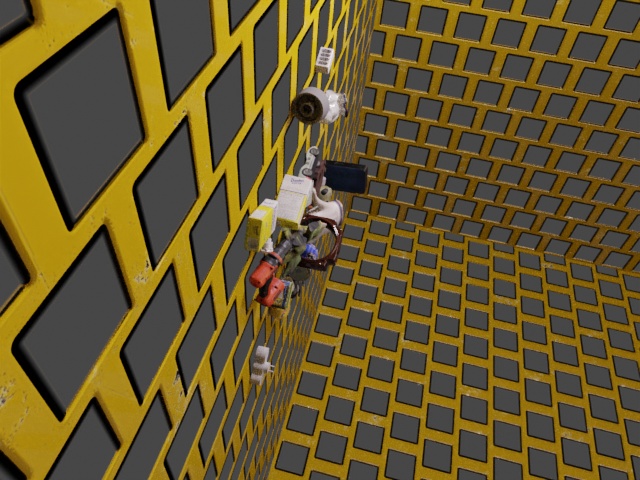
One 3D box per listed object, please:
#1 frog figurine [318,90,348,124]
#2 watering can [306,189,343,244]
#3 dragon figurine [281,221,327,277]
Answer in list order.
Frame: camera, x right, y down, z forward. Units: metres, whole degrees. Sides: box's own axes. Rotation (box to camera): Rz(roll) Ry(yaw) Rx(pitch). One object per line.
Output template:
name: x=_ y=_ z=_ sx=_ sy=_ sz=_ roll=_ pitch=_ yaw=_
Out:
frog figurine: x=0.021 y=-0.497 z=1.971 sx=0.161 sy=0.124 sz=0.134 roll=-34 pitch=162 yaw=-24
watering can: x=0.007 y=-0.109 z=2.159 sx=0.227 sy=0.105 sz=0.339 roll=-25 pitch=147 yaw=-34
dragon figurine: x=-0.093 y=0.044 z=1.818 sx=0.418 sy=0.123 sz=0.237 roll=-50 pitch=158 yaw=-37
